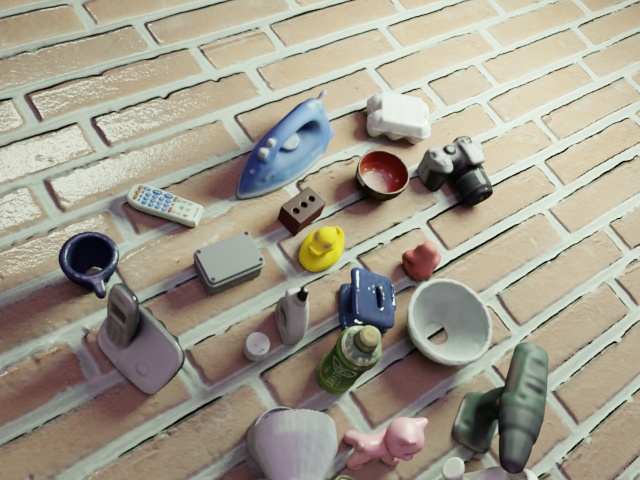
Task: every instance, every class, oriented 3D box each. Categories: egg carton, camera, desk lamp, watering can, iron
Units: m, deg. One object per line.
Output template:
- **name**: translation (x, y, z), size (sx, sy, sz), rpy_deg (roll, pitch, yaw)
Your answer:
- **egg carton**: translation (0.176, -0.275, 1.291), size (0.150, 0.069, 0.107), rpy_deg (7, 61, -11)
- **camera**: translation (0.308, -0.147, 1.239), size (0.143, 0.100, 0.136), rpy_deg (-15, 67, -21)
- **desk lamp**: translation (-0.042, 0.362, 0.811), size (0.118, 0.213, 0.203), rpy_deg (5, 61, -12)
- **watering can**: translation (0.267, 0.401, 0.881), size (0.173, 0.194, 0.101), rpy_deg (13, 60, -7)
- **iron**: translation (-0.071, -0.194, 1.142), size (0.118, 0.141, 0.259), rpy_deg (38, 60, 7)

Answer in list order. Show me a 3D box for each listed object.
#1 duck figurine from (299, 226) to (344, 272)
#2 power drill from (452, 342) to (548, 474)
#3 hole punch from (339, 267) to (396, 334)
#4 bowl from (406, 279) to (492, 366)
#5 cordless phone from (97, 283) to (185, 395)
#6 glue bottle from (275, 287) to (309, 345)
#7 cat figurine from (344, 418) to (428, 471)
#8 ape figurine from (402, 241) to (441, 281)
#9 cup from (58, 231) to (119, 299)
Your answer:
- **duck figurine**: translation (0.010, 0.004, 1.089), size (0.077, 0.086, 0.105), rpy_deg (43, 61, 10)
- **power drill**: translation (0.301, 0.286, 0.943), size (0.075, 0.208, 0.230), rpy_deg (28, 59, 2)
- **hole punch**: translation (0.093, 0.110, 1.052), size (0.101, 0.091, 0.108), rpy_deg (4, 62, -12)
- **bowl**: translation (0.230, 0.161, 1.069), size (0.167, 0.074, 0.167), rpy_deg (6, 61, -11)
- **cordless phone**: translation (-0.276, 0.148, 0.880), size (0.147, 0.185, 0.094), rpy_deg (40, 60, 8)
- **glue bottle**: translation (-0.042, 0.116, 0.965), size (0.037, 0.173, 0.078), rpy_deg (-13, 66, -20)
- **cat figurine**: translation (0.112, 0.326, 0.925), size (0.128, 0.117, 0.067), rpy_deg (-3, 63, -16)
- **ape figurine**: translation (0.204, 0.033, 1.121), size (0.078, 0.092, 0.076), rpy_deg (17, 60, -5)
- **cup**: translation (-0.376, 0.056, 0.956), size (0.092, 0.095, 0.117), rpy_deg (-19, 69, -23)
